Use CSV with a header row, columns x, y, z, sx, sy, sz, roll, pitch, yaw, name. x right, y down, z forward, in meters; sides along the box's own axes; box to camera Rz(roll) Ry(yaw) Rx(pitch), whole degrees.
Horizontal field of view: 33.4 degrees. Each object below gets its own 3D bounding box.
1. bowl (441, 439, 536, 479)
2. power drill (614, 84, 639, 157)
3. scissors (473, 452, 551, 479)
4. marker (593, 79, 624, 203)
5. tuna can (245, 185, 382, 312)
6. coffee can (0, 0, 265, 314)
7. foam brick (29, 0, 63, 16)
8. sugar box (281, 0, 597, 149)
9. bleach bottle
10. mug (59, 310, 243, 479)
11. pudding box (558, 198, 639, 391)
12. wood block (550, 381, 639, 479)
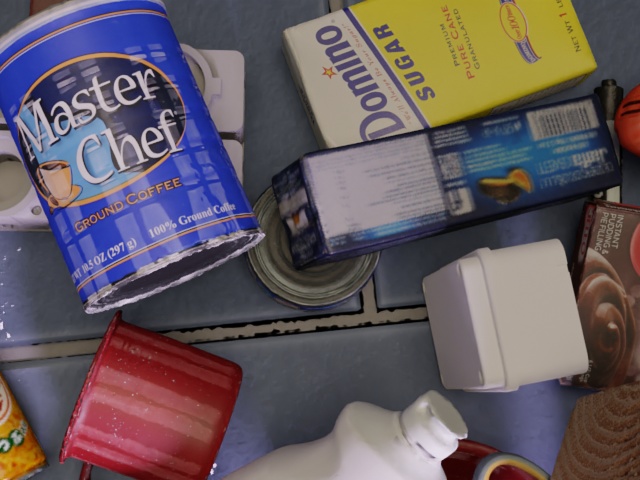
x,y,z,sx,sy,sz,roll,pitch,yaw,name
0.068,0.196,0.626,0.162,0.055,0.162,0,83,-3,bowl
0.281,-0.105,0.663,0.184,0.057,0.187,23,76,-21,power drill
0.124,0.203,0.528,0.096,0.016,0.202,-30,84,-5,scissors
0.184,-0.043,0.681,0.020,0.020,0.121,3,83,-3,marker
-0.004,0.001,0.659,0.086,0.034,0.086,0,83,-3,tuna can
-0.103,-0.046,0.563,0.102,0.103,0.140,-24,85,-6,coffee can
-0.149,-0.159,0.664,0.053,0.051,0.078,2,83,-4,foam brick
0.073,-0.115,0.672,0.176,0.048,0.093,-21,84,-6,sugar box
-0.029,0.158,0.566,0.251,0.068,0.102,-43,86,22,bleach bottle
-0.099,0.108,0.617,0.081,0.093,0.117,21,97,-5,mug
0.196,0.038,0.648,0.090,0.039,0.113,9,101,-1,pudding box
0.216,0.153,0.503,0.206,0.090,0.090,27,68,-8,wood block
